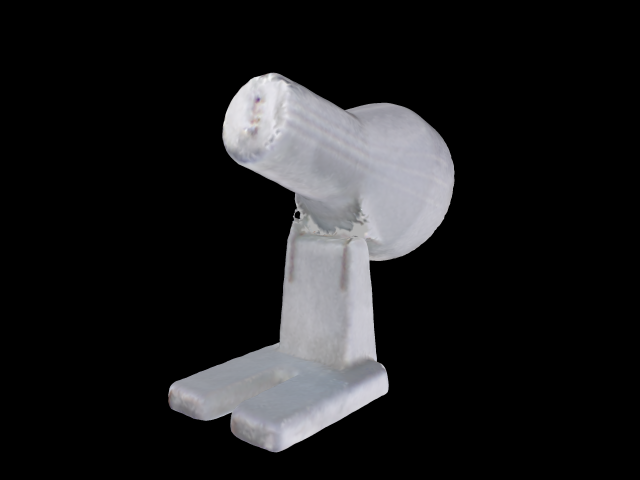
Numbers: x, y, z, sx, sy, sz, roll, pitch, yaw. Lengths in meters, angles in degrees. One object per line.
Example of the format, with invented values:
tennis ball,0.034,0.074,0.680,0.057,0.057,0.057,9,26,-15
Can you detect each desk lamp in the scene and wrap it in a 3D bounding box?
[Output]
desk lamp,0.004,0.001,0.400,0.117,0.213,0.204,5,8,36
